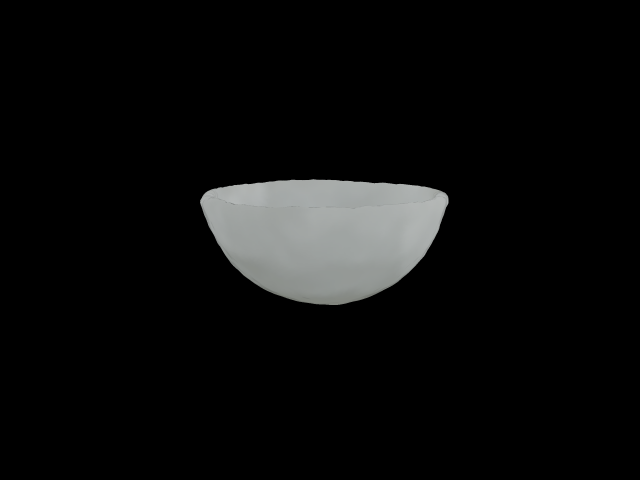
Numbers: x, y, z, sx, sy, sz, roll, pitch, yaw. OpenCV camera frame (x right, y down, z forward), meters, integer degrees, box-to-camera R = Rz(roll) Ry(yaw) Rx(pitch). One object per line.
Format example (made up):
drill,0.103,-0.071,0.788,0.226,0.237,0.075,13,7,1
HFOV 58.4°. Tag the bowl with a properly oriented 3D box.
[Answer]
bowl,0.004,0.001,0.400,0.167,0.075,0.167,0,11,0
